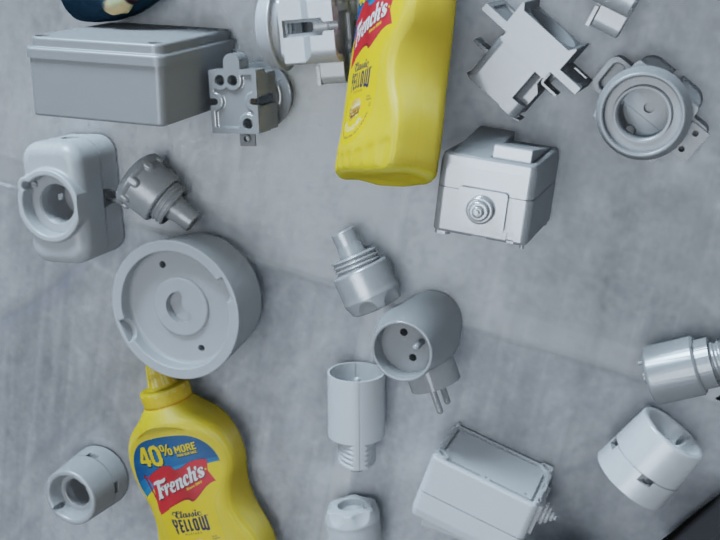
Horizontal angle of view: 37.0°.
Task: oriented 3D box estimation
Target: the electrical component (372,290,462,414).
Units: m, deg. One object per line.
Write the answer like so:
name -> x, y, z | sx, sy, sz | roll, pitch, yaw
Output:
electrical component -> 0.047, 0.062, 0.759 | 0.043, 0.077, 0.079 | -16, 99, 24

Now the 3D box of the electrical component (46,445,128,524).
electrical component -> -0.235, 0.185, 0.922 | 0.055, 0.047, 0.055 | 6, 107, 20

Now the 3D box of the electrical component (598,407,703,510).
electrical component -> 0.198, 0.127, 0.731 | 0.055, 0.055, 0.047 | 39, 111, 7

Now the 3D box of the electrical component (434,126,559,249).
electrical component -> 0.089, -0.055, 0.699 | 0.062, 0.096, 0.061 | 12, 108, 18

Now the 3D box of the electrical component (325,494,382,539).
electrical component -> -0.004, 0.211, 0.840 | 0.043, 0.043, 0.062 | -1, 105, 22

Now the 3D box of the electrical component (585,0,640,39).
electrical component -> 0.152, -0.191, 0.659 | 0.057, 0.058, 0.078 | 30, 113, 9

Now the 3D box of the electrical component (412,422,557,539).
electrical component -> 0.094, 0.165, 0.778 | 0.096, 0.062, 0.061 | 24, 112, 14

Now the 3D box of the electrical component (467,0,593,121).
electrical component -> 0.108, -0.136, 0.700 | 0.081, 0.042, 0.063 | 44, 119, 6

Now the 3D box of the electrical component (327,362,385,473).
electrical component -> -0.003, 0.115, 0.812 | 0.043, 0.043, 0.081 | 6, 107, 20

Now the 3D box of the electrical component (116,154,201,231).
electrical component -> -0.152, -0.055, 0.825 | 0.062, 0.048, 0.048 | 38, 115, 0

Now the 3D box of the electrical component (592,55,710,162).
electrical component -> 0.180, -0.100, 0.673 | 0.078, 0.057, 0.058 | 41, 115, 7

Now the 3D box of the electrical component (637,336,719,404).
electrical component -> 0.223, 0.063, 0.710 | 0.078, 0.040, 0.040 | -17, 98, 24

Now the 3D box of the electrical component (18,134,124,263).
electrical component -> -0.227, -0.056, 0.845 | 0.054, 0.059, 0.095 | 3, 106, 21

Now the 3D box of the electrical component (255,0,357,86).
electrical component -> -0.036, -0.167, 0.740 | 0.057, 0.058, 0.078 | 0, 104, 19

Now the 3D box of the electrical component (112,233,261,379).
electrical component -> -0.128, 0.023, 0.827 | 0.108, 0.060, 0.108 | 6, 107, 20

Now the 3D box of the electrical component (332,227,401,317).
electrical component -> 0.000, 0.000, 0.780 | 0.043, 0.043, 0.062 | -24, 93, 25

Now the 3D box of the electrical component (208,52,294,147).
electrical component -> -0.078, -0.123, 0.769 | 0.048, 0.055, 0.066 | 3, 105, 21

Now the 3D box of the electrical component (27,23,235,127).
electrical component -> -0.160, -0.141, 0.768 | 0.109, 0.109, 0.056 | 8, 110, 19
